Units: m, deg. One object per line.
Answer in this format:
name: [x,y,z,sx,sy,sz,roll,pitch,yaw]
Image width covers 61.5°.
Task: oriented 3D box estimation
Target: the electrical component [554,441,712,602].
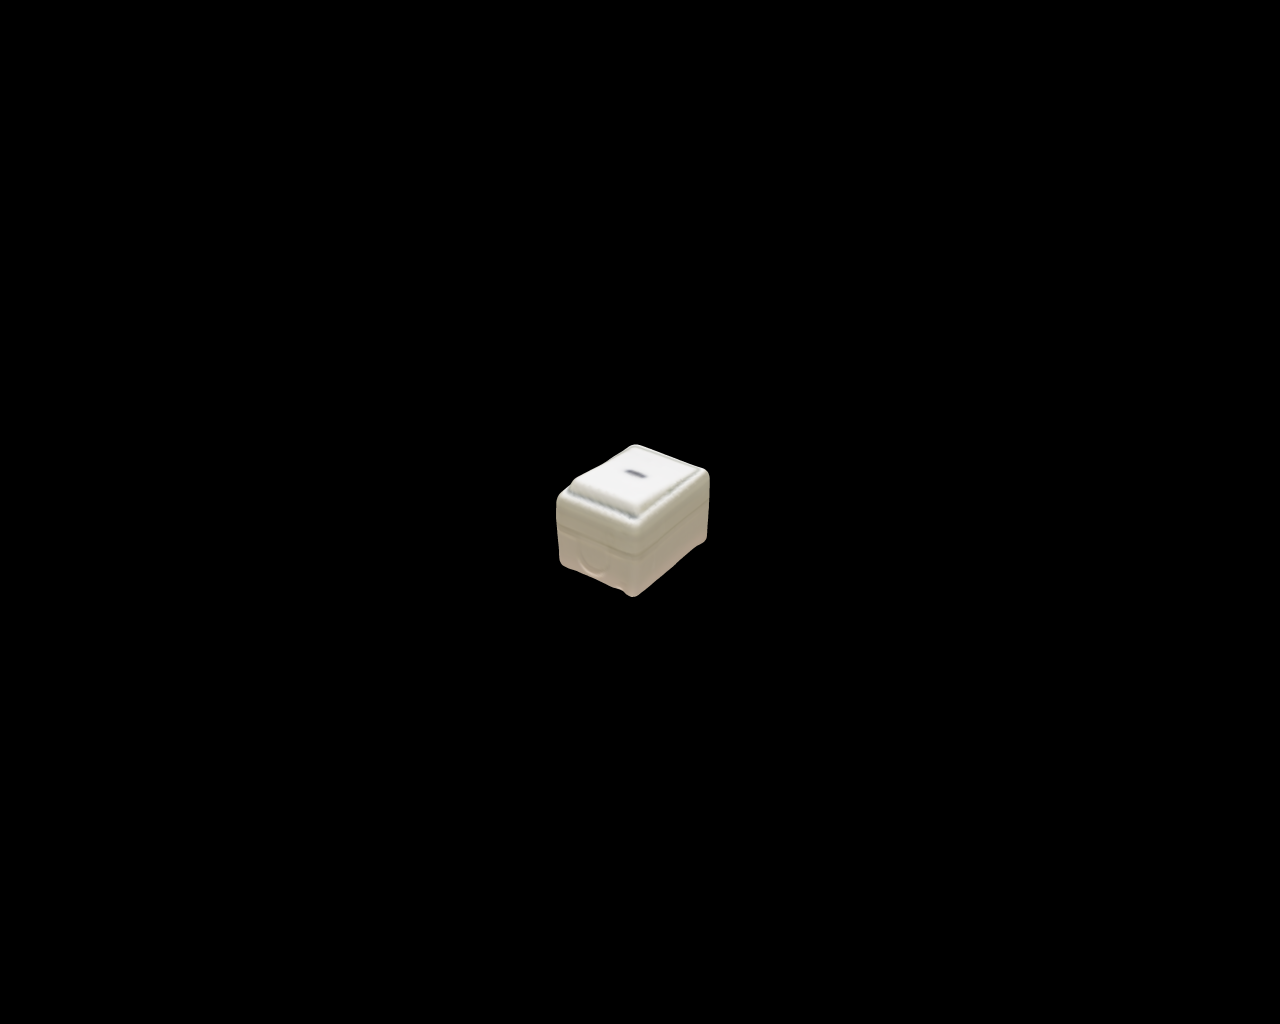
electrical component: [0.001,-0.003,0.650,0.062,0.061,0.096,22,40,30]
